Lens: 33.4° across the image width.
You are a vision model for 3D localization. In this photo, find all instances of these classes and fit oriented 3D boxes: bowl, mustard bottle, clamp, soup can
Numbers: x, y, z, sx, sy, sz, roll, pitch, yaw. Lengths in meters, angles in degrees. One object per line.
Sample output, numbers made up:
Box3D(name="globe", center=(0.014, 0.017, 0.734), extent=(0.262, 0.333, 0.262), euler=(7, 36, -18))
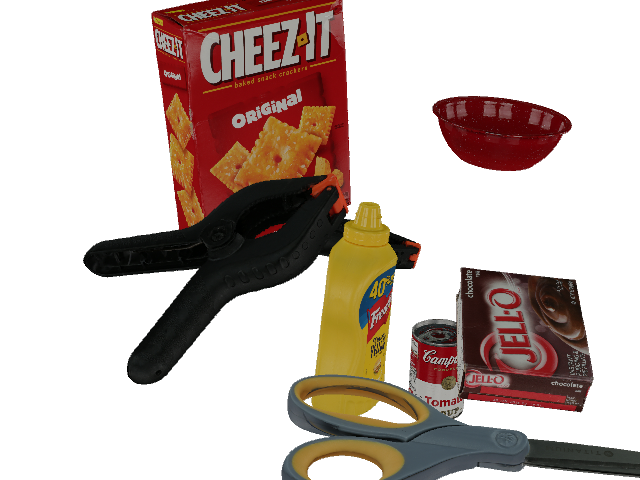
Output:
Box3D(name="bowl", center=(0.208, -0.122, 1.246), extent=(0.162, 0.055, 0.162), euler=(4, 23, -2))
Box3D(name="mustard bottle", center=(0.034, 0.059, 0.969), extent=(0.058, 0.192, 0.096), euler=(13, 19, 24))
Box3D(name="clamp", center=(0.011, 0.000, 1.192), extent=(0.210, 0.036, 0.164), euler=(15, 20, -5))
Box3D(name="soup can", center=(0.139, 0.153, 1.260), extent=(0.068, 0.102, 0.068), euler=(1, 21, -1))
Box3D(name="clamp", center=(-0.059, 0.017, 0.650), extent=(0.171, 0.120, 0.039), euler=(-24, -39, 3))

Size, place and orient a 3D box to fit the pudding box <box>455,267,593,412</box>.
Box3D(name="pudding box", center=(0.145, 0.071, 0.783), extent=(0.090, 0.039, 0.113), euler=(7, 35, 0))

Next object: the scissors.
Box3D(name="scissors", center=(0.071, 0.103, 0.478), extent=(0.202, 0.016, 0.096), euler=(13, 31, 21))

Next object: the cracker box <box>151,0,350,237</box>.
Box3D(name="cracker box", center=(-0.056, -0.113, 0.976), extent=(0.163, 0.214, 0.072), euler=(-19, 31, -28))
